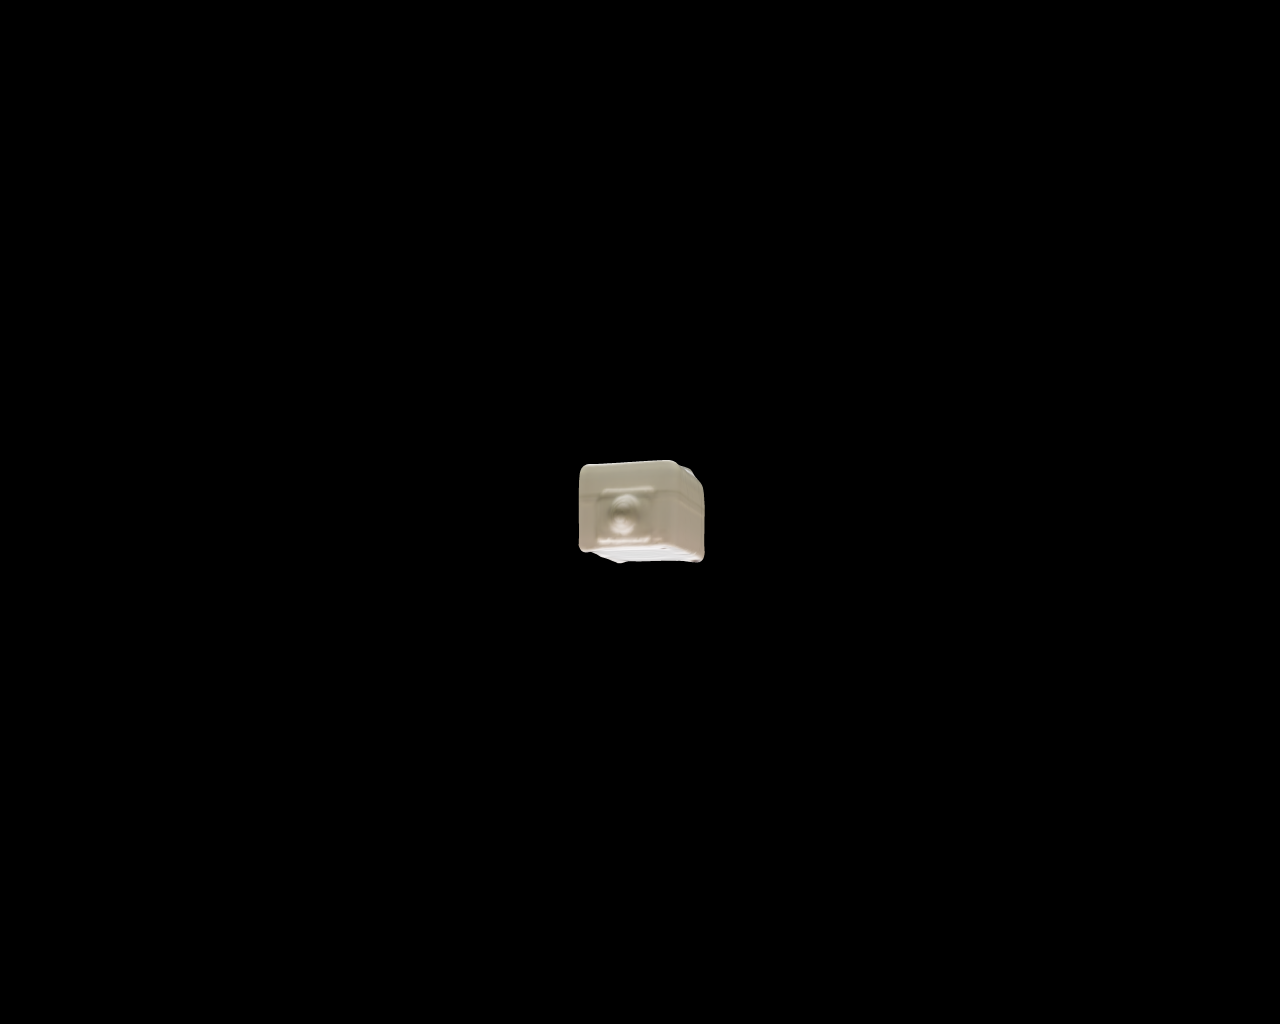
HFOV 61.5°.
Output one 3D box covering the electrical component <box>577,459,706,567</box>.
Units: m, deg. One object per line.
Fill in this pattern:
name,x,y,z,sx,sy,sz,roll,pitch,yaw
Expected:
electrical component,0.001,-0.003,0.650,0.062,0.061,0.096,-3,-10,15
